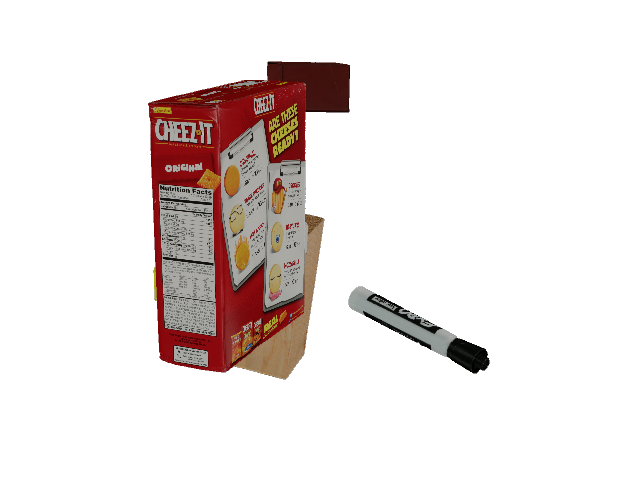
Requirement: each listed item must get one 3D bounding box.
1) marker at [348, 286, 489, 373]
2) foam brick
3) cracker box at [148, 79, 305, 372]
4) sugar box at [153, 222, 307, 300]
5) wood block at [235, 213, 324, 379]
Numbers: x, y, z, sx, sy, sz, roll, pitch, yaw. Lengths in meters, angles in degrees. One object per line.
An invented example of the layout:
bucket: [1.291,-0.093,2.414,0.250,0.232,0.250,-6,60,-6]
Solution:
marker: [0.070,0.064,0.763,0.121,0.020,0.020,26,17,38]
foam brick: [-0.013,-0.163,1.134,0.078,0.051,0.053,-2,12,-19]
cracker box: [-0.074,-0.019,0.891,0.072,0.214,0.164,6,16,22]
sugar box: [-0.091,0.020,1.136,0.093,0.048,0.176,14,31,21]
wood block: [-0.062,0.068,1.441,0.090,0.206,0.090,13,21,11]
